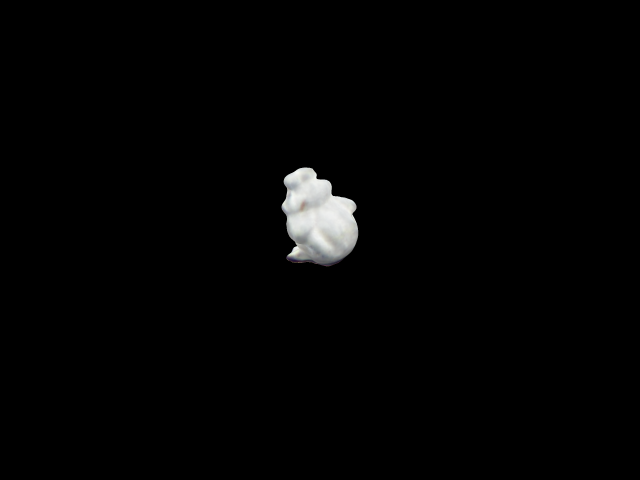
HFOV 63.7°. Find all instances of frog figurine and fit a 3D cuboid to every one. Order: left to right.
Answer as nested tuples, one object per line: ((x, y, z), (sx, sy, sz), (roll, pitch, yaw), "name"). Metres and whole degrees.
((0.003, -0.043, 0.850), (0.138, 0.156, 0.124), (-20, 36, -31), "frog figurine")
